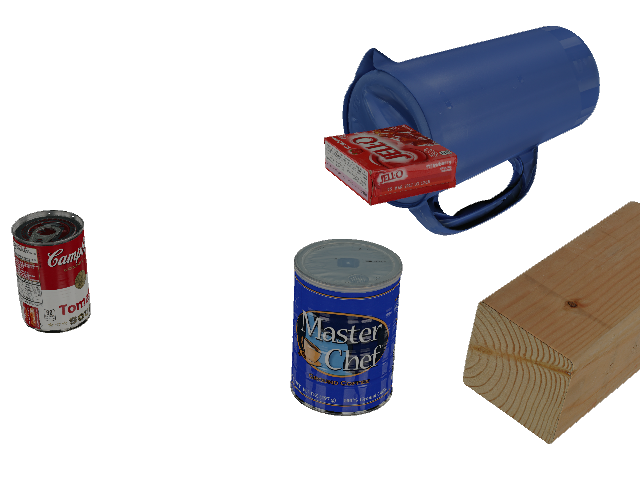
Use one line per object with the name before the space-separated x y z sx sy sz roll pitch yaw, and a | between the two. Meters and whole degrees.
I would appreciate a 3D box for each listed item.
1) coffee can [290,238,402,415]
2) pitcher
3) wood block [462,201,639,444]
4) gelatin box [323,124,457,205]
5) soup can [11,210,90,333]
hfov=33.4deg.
coffee can | 0.023 0.082 1.032 0.103 0.140 0.103 2 25 -1
pitcher | 0.156 -0.119 1.032 0.242 0.149 0.145 -22 45 -29
wood block | 0.220 0.059 0.859 0.205 0.090 0.091 -28 48 -34
gelatin box | 0.053 -0.061 0.822 0.073 0.030 0.089 -11 25 -19
soup can | -0.262 0.031 1.041 0.068 0.102 0.068 1 28 -1
